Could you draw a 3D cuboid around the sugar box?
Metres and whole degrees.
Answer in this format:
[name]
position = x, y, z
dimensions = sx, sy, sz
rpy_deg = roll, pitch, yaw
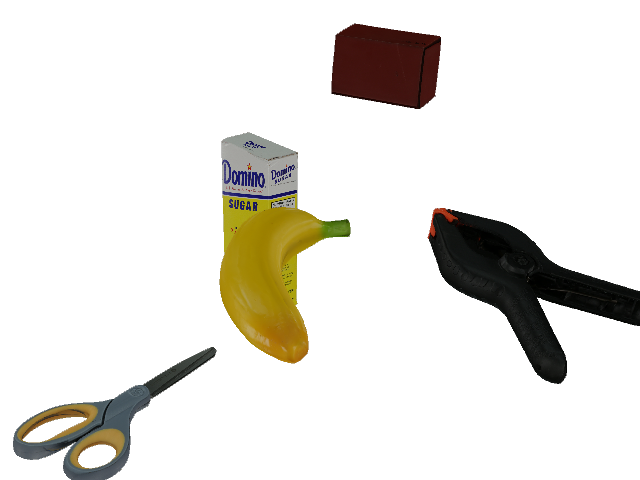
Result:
[sugar box]
position = -0.066, -0.019, 1.148
dimensions = 0.048, 0.176, 0.093
rpy_deg = -18, 28, -33

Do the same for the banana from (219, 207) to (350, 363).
[banana]
position = -0.027, 0.017, 0.649
dimensions = 0.070, 0.037, 0.197
rpy_deg = 0, 23, 10

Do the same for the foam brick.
[foam brick]
position = 0.054, -0.144, 0.877
dimensions = 0.078, 0.051, 0.052
rpy_deg = 13, 25, 18

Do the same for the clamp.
[clamp]
position = 0.152, 0.028, 0.765
dimensions = 0.120, 0.039, 0.172
rpy_deg = -11, 44, -35

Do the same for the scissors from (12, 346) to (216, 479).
[scissors]
position = -0.142, 0.138, 0.848
dimensions = 0.201, 0.016, 0.096
rpy_deg = -17, 36, -36
